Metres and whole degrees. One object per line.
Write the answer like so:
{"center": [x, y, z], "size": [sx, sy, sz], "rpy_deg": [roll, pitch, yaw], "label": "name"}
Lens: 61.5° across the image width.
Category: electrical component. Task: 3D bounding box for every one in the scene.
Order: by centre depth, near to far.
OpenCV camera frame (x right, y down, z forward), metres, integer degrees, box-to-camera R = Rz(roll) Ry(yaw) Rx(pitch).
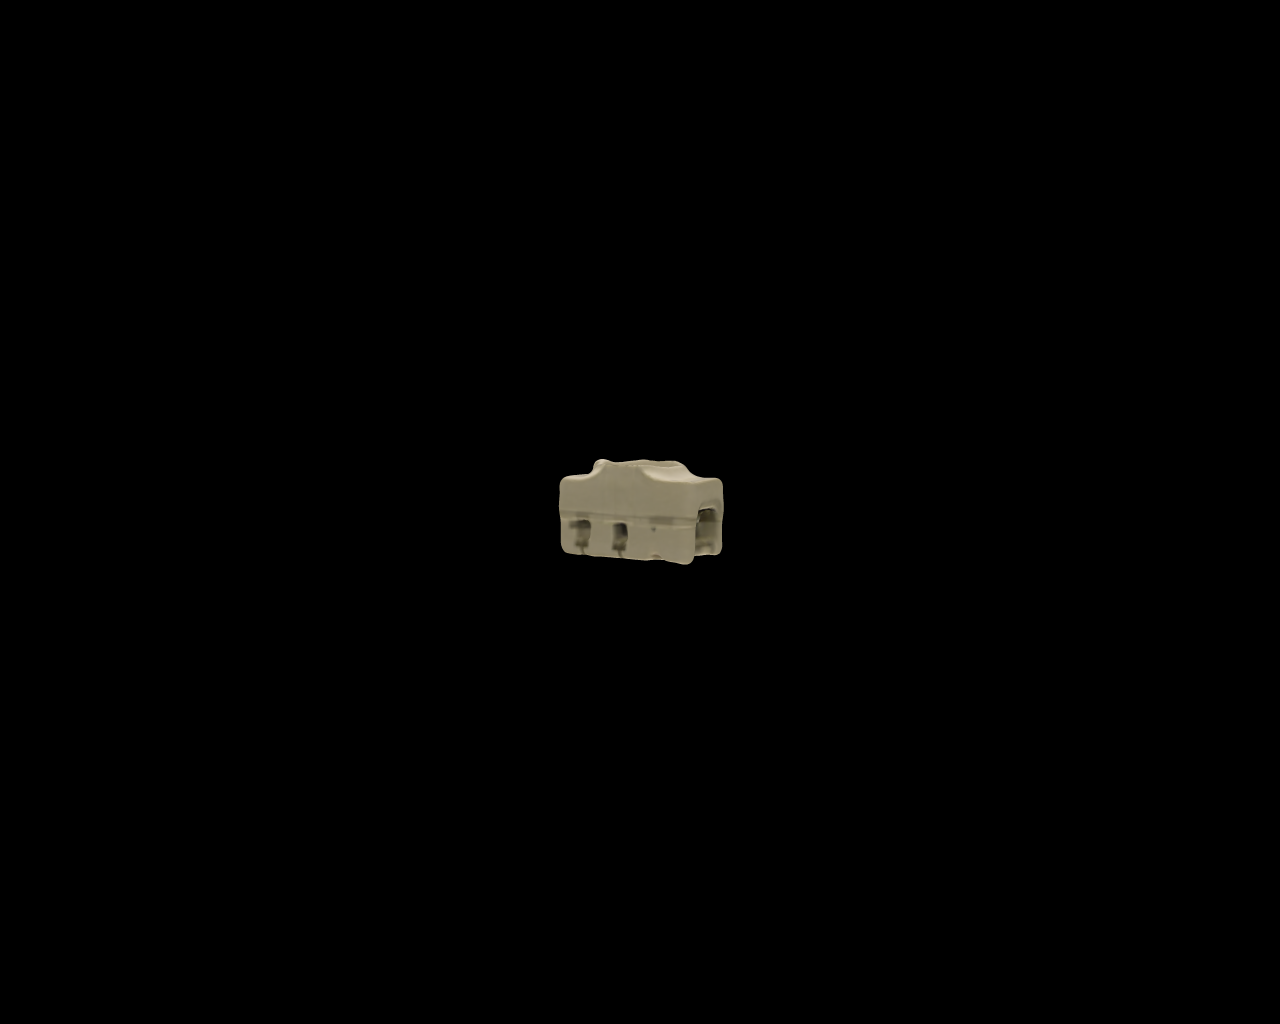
{"center": [0.001, -0.003, 0.650], "size": [0.089, 0.055, 0.050], "rpy_deg": [4, 8, 29], "label": "electrical component"}
